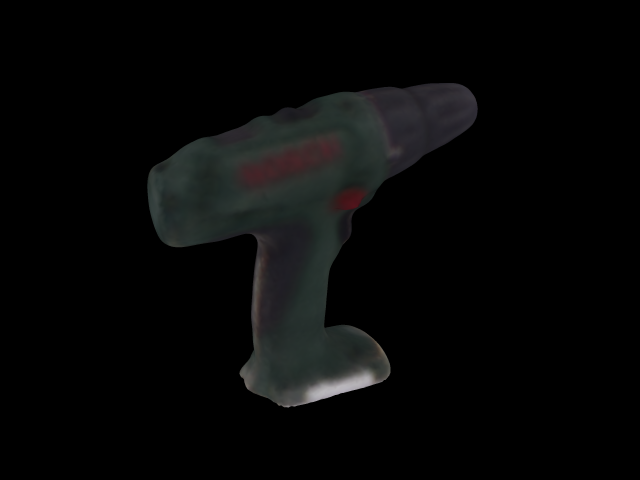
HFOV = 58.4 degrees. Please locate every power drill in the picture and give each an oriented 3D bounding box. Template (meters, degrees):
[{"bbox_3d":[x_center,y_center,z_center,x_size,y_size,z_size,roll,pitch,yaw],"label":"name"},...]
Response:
[{"bbox_3d":[0.004,0.001,0.400,0.230,0.208,0.075,-9,24,-22],"label":"power drill"}]
